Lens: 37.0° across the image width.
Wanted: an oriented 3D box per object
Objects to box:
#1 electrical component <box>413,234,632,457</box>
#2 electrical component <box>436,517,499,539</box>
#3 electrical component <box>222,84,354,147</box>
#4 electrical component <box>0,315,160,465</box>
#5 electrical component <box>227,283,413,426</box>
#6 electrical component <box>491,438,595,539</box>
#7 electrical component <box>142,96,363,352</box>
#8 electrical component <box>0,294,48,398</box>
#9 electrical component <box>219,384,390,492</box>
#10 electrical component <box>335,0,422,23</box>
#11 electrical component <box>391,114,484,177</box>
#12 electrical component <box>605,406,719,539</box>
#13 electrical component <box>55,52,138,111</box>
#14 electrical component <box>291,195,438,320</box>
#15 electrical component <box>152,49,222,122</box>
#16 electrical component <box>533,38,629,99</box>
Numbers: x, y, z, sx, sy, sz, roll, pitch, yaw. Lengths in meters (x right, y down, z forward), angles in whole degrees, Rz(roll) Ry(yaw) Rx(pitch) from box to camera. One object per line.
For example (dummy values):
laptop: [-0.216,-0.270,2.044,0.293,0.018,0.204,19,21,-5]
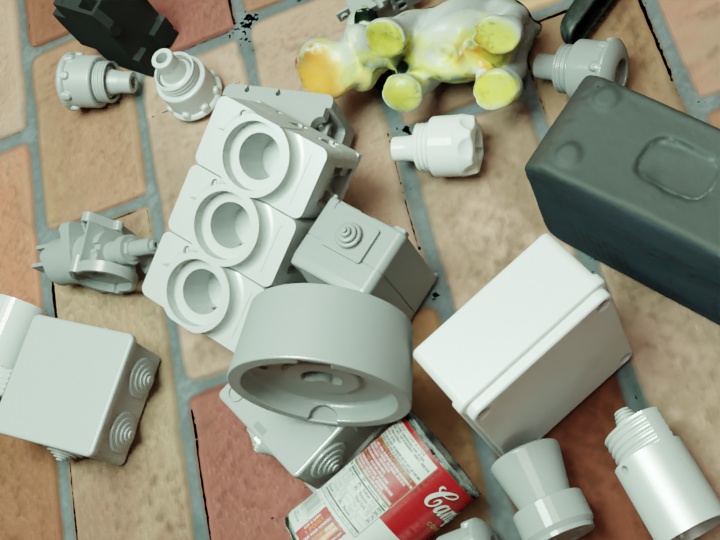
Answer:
electrical component: [0.100,0.049,0.643,0.109,0.108,0.056,-42,58,-1]
electrical component: [0.055,0.179,0.641,0.062,0.048,0.048,-25,62,16]
electrical component: [-0.056,-0.097,0.791,0.089,0.055,0.050,11,72,23]
electrical component: [-0.200,0.087,0.769,0.100,0.048,0.099,9,72,23]
electrical component: [-0.019,0.045,0.633,0.108,0.108,0.060,-1,62,20]
electrical component: [0.109,0.134,0.639,0.045,0.045,0.055,-27,62,8]
electrical component: [-0.076,-0.031,0.729,0.089,0.062,0.150,30,105,21]
electrical component: [-0.271,0.063,0.808,0.043,0.043,0.081,11,72,24]
electrical component: [-0.032,0.084,0.709,0.099,0.048,0.100,-47,61,-3]
electrical component: [0.008,-0.216,0.825,0.066,0.048,0.055,-27,69,8]
electrical component: [0.053,-0.086,0.754,0.062,0.043,0.043,-1,68,20]
electrical component: [0.172,0.116,0.625,0.043,0.043,0.081,-30,61,6]
electrical component: [-0.213,-0.154,0.879,0.062,0.048,0.048,3,69,14]
electrical component: [0.000,0.000,0.706,0.062,0.096,0.061,29,80,27]
electrical component: [-0.140,-0.149,0.839,0.048,0.062,0.048,-7,67,17]
electrical component: [0.151,-0.138,0.741,0.062,0.048,0.048,14,73,32]
